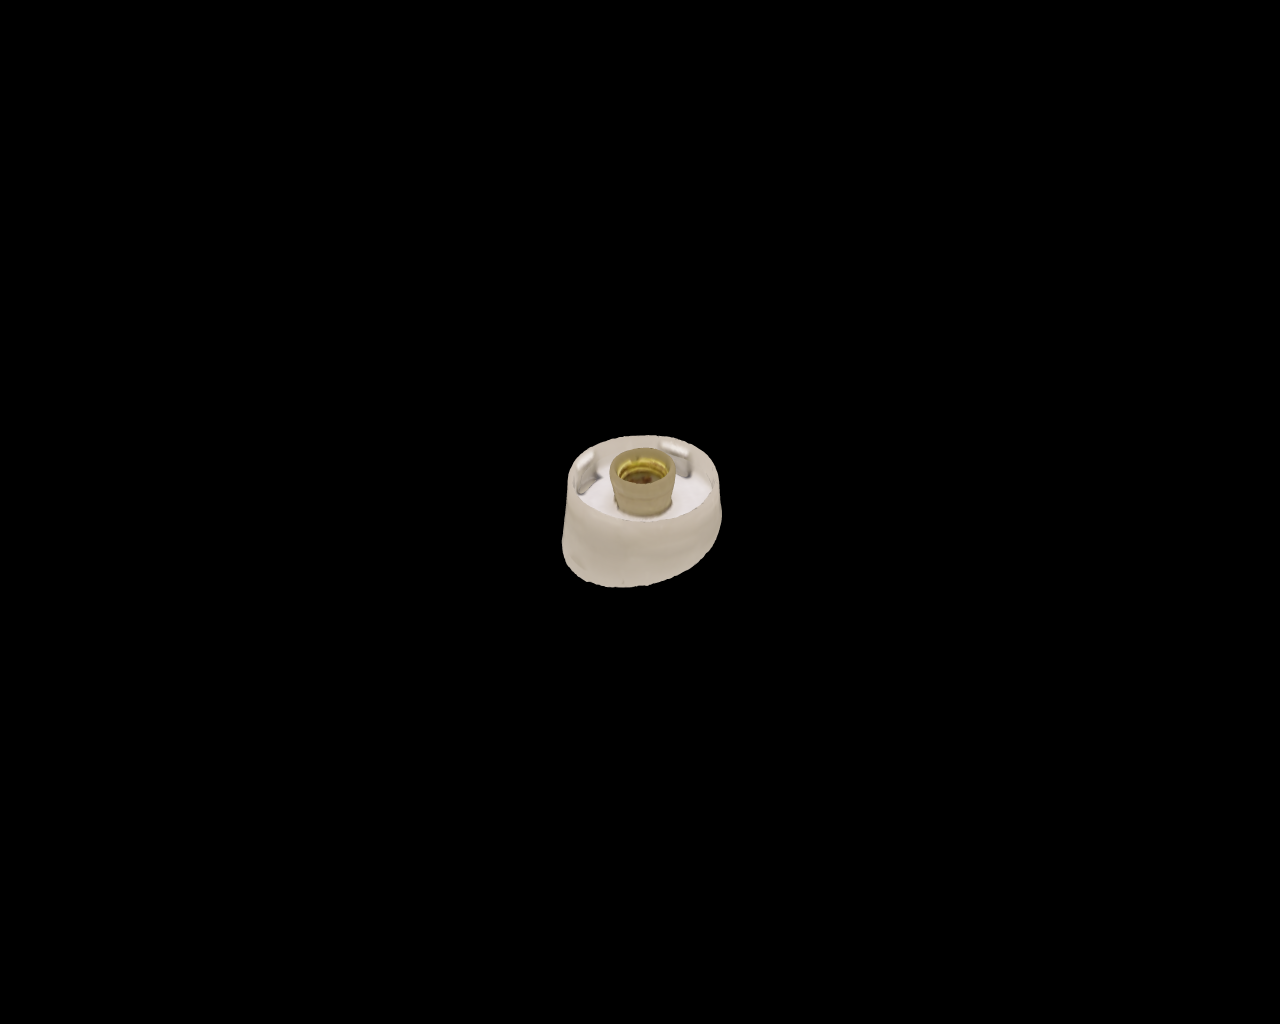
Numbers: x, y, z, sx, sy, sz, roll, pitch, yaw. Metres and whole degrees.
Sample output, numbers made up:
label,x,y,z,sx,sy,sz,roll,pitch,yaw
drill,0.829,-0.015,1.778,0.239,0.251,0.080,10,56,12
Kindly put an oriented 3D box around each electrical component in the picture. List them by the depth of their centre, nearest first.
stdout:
label,x,y,z,sx,sy,sz,roll,pitch,yaw
electrical component,0.001,-0.003,0.650,0.099,0.064,0.099,0,38,0
